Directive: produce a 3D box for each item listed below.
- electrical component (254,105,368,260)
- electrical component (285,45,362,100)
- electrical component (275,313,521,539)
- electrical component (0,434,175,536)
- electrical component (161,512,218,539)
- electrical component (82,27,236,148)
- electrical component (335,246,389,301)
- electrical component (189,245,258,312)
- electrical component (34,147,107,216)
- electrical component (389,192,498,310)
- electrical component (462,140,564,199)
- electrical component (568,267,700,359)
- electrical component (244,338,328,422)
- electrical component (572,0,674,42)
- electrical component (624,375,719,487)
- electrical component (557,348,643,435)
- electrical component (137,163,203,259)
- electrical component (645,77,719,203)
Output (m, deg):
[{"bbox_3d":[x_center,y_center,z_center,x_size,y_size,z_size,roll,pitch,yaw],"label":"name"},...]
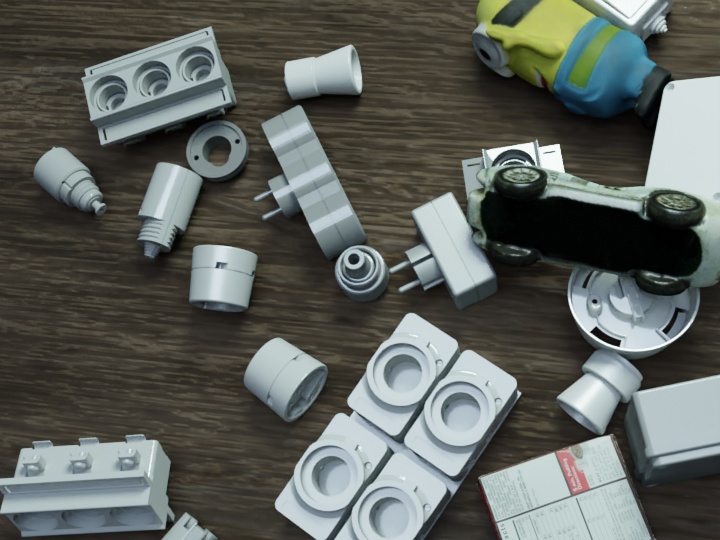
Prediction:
[{"bbox_3d":[-0.055,-0.068,0.928,0.074,0.052,0.138,-27,72,1],"label":"electrical component"},{"bbox_3d":[-0.035,-0.174,0.963,0.065,0.044,0.044,-7,72,12],"label":"electrical component"},{"bbox_3d":[0.031,0.140,0.847,0.105,0.060,0.186,33,81,17],"label":"electrical component"},{"bbox_3d":[-0.220,0.175,0.875,0.121,0.078,0.063,-5,51,8],"label":"electrical component"},{"bbox_3d":[-0.142,0.223,0.862,0.040,0.040,0.046,36,77,17],"label":"electrical component"},{"bbox_3d":[-0.178,-0.159,0.971,0.121,0.063,0.078,-18,71,4],"label":"electrical component"},{"bbox_3d":[0.000,0.000,0.893,0.043,0.062,0.043,-3,73,9],"label":"electrical component"},{"bbox_3d":[-0.118,0.008,0.915,0.055,0.055,0.047,4,78,11],"label":"electrical component"},{"bbox_3d":[-0.259,-0.077,0.971,0.078,0.040,0.040,39,83,18],"label":"electrical component"},{"bbox_3d":[0.062,-0.007,0.893,0.076,0.047,0.083,-26,71,1],"label":"electrical component"},{"bbox_3d":[0.128,-0.072,0.893,0.081,0.063,0.042,-8,71,7],"label":"electrical component"},{"bbox_3d":[0.214,0.023,0.849,0.099,0.064,0.099,-3,73,9],"label":"electrical component"},{"bbox_3d":[-0.062,0.088,0.882,0.047,0.055,0.055,33,81,21],"label":"electrical component"},{"bbox_3d":[0.227,-0.237,0.927,0.096,0.061,0.061,41,84,18],"label":"electrical component"},{"bbox_3d":[0.255,0.116,0.791,0.109,0.108,0.056,-13,69,6],"label":"electrical component"},{"bbox_3d":[0.188,0.094,0.842,0.045,0.045,0.055,38,82,18],"label":"electrical component"},{"bbox_3d":[-0.172,-0.049,0.946,0.043,0.043,0.081,14,76,13],"label":"electrical component"},{"bbox_3d":[0.276,-0.091,0.846,0.078,0.057,0.113,3,75,47],"label":"electrical component"}]
